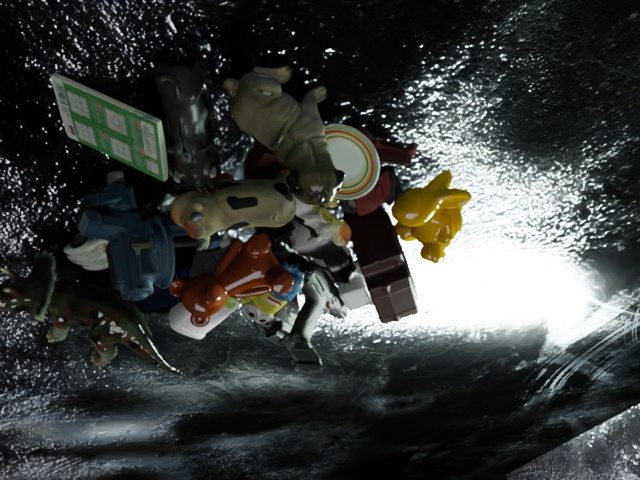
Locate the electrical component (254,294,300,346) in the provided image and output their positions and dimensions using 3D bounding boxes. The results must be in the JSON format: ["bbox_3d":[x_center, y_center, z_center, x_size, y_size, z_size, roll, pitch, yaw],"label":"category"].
[{"bbox_3d":[-0.095,0.165,1.201,0.058,0.134,0.114,-28,139,24],"label":"electrical component"}]

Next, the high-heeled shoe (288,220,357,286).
[{"bbox_3d":[-0.002,-0.003,1.090,0.086,0.145,0.248,-33,110,6],"label":"high-heeled shoe"}]

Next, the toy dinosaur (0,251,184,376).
[{"bbox_3d":[-0.433,0.146,1.042,0.405,0.131,0.192,22,143,-12],"label":"toy dinosaur"}]

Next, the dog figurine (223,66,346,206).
[{"bbox_3d":[-0.056,-0.145,0.768,0.172,0.191,0.121,7,139,-19],"label":"dog figurine"}]

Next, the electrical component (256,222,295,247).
[{"bbox_3d":[-0.088,-0.026,0.981,0.048,0.075,0.119,-35,174,-11],"label":"electrical component"}]

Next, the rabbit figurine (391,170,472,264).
[{"bbox_3d":[0.205,-0.047,1.002,0.162,0.122,0.173,-44,143,19],"label":"rabbit figurine"}]

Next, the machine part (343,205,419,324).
[{"bbox_3d":[0.120,0.042,1.039,0.087,0.201,0.200,-18,140,6],"label":"machine part"}]

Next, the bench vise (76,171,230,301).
[{"bbox_3d":[-0.268,-0.013,0.893,0.240,0.224,0.128,-5,147,-35],"label":"bench vise"}]

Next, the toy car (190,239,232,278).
[{"bbox_3d":[-0.195,0.051,1.061,0.162,0.109,0.102,-26,123,5],"label":"toy car"}]

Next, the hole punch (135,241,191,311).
[{"bbox_3d":[-0.325,0.073,1.069,0.142,0.092,0.115,-13,139,9],"label":"hole punch"}]

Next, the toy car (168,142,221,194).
[{"bbox_3d":[-0.186,-0.089,0.923,0.089,0.053,0.202,-16,144,12],"label":"toy car"}]

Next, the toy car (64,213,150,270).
[{"bbox_3d":[-0.373,0.008,0.995,0.202,0.056,0.073,-17,142,7],"label":"toy car"}]

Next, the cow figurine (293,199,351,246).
[{"bbox_3d":[-0.020,-0.051,0.954,0.098,0.068,0.167,-20,112,38],"label":"cow figurine"}]

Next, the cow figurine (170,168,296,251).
[{"bbox_3d":[-0.134,-0.048,0.838,0.195,0.127,0.085,-4,126,-4],"label":"cow figurine"}]

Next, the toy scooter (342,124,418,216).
[{"bbox_3d":[0.099,-0.119,0.927,0.135,0.075,0.183,-4,133,4],"label":"toy scooter"}]

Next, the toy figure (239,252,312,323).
[{"bbox_3d":[-0.088,0.097,1.086,0.082,0.089,0.180,42,115,1],"label":"toy figure"}]

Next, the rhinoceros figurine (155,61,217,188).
[{"bbox_3d":[-0.188,-0.164,0.777,0.073,0.112,0.190,-7,134,-9],"label":"rhinoceros figurine"}]

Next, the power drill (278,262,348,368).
[{"bbox_3d":[-0.007,0.173,1.180,0.086,0.207,0.231,1,139,31],"label":"power drill"}]

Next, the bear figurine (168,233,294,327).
[{"bbox_3d":[-0.164,0.075,0.963,0.196,0.132,0.120,-30,102,-14],"label":"bear figurine"}]
